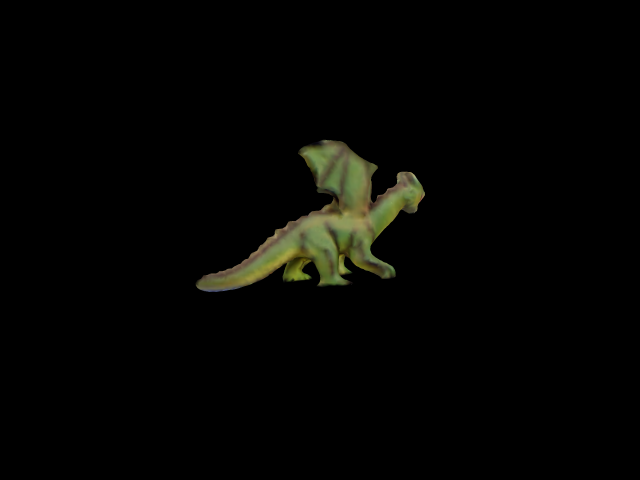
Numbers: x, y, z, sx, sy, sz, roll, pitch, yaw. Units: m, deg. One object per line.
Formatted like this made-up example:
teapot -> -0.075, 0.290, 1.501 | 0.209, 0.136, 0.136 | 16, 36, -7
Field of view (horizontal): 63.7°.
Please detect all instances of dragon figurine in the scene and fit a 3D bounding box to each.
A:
dragon figurine -> 0.003, -0.043, 0.850 | 0.411, 0.241, 0.123 | -4, 8, -22
